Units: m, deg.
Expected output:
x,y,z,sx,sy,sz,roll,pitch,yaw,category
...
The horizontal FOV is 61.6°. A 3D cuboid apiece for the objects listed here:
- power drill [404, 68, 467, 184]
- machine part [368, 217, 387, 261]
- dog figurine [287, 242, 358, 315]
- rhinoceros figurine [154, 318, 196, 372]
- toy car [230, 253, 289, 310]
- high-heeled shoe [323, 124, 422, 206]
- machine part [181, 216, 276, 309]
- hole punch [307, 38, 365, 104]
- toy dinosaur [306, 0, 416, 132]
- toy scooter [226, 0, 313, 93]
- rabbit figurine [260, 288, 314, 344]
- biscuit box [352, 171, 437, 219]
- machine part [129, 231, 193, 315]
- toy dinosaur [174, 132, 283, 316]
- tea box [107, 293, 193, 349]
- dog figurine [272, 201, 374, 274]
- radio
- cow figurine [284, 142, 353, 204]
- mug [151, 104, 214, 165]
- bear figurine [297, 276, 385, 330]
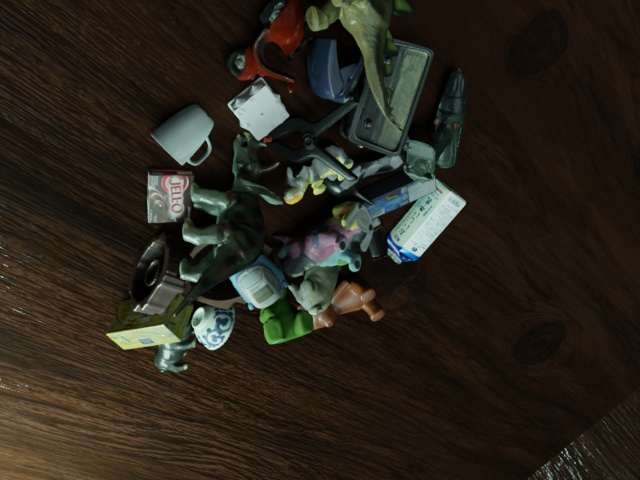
x,y,z,sx,sy,sz,roll,pitch,yaw,category
0.263,-0.240,1.203,0.207,0.086,0.231,-54,151,-38,power drill
0.136,-0.008,1.380,0.084,0.039,0.138,-34,127,-9,machine part
0.025,0.074,1.308,0.190,0.172,0.121,-41,140,16,dog figurine
-0.363,0.240,1.320,0.112,0.073,0.190,7,121,-16,rhinoceros figurine
-0.133,0.093,1.184,0.109,0.103,0.161,-33,131,-1,toy car
0.117,-0.194,1.241,0.145,0.086,0.248,34,88,-6,high-heeled shoe
-0.223,0.048,1.234,0.201,0.087,0.201,26,109,-33,machine part
0.021,-0.334,1.050,0.092,0.142,0.115,15,102,-32,hole punch
0.079,-0.426,0.957,0.198,0.105,0.470,-12,102,-34,toy dinosaur
-0.076,-0.357,1.010,0.135,0.075,0.184,36,105,-17,toy scooter
-0.096,0.164,1.340,0.121,0.170,0.159,-13,168,-12,rabbit figurine
0.180,-0.116,1.306,0.203,0.063,0.059,-23,129,-6,biscuit box
-0.344,0.072,1.148,0.056,0.179,0.179,26,110,-38,machine part
-0.172,-0.020,1.075,0.192,0.405,0.131,4,149,-6,toy dinosaur
-0.381,0.180,1.205,0.170,0.098,0.068,-12,133,26,tea box
-0.003,-0.004,1.258,0.108,0.219,0.191,49,54,-41,dog figurine
0.134,-0.302,1.122,0.131,0.073,0.229,11,106,-21,radio
-0.020,-0.150,1.169,0.167,0.098,0.068,-31,165,-13,cow figurine
-0.254,-0.204,1.051,0.107,0.081,0.109,-45,123,0,mug
0.050,0.181,1.417,0.196,0.132,0.120,-31,126,-9,bear figurine
